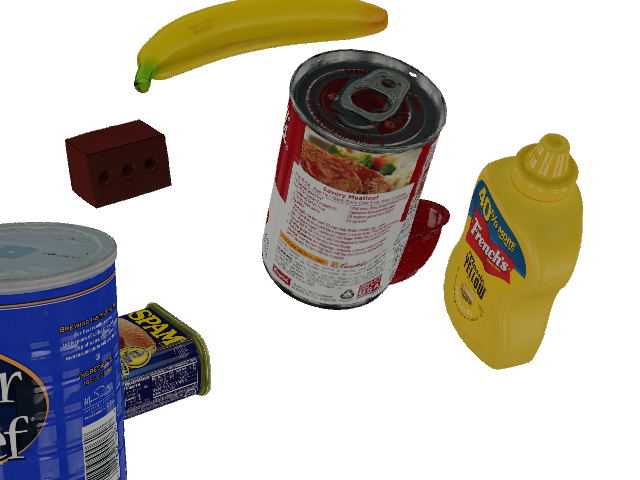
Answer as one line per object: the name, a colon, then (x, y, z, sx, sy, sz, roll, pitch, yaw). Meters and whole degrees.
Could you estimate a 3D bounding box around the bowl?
bowl: (0.047, 0.005, 1.031, 0.162, 0.055, 0.162, -7, 17, 2)

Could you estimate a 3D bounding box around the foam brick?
foam brick: (-0.183, -0.070, 0.966, 0.078, 0.053, 0.051, -20, 33, -27)

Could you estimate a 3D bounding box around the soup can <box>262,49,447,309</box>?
soup can: (0.012, -0.026, 0.486, 0.068, 0.068, 0.102, 0, -44, -13)

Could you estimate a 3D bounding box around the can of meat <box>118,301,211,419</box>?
can of meat: (-0.151, 0.099, 0.866, 0.083, 0.057, 0.102, -16, 28, -34)

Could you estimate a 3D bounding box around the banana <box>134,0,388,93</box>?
banana: (-0.050, -0.144, 0.759, 0.197, 0.037, 0.070, -20, 52, -21)

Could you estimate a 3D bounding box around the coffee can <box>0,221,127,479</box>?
coffee can: (-0.152, 0.071, 0.544, 0.103, 0.140, 0.103, 0, 16, 0)

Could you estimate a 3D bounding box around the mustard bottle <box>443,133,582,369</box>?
mustard bottle: (0.134, 0.000, 0.728, 0.058, 0.096, 0.192, -10, -37, -16)
